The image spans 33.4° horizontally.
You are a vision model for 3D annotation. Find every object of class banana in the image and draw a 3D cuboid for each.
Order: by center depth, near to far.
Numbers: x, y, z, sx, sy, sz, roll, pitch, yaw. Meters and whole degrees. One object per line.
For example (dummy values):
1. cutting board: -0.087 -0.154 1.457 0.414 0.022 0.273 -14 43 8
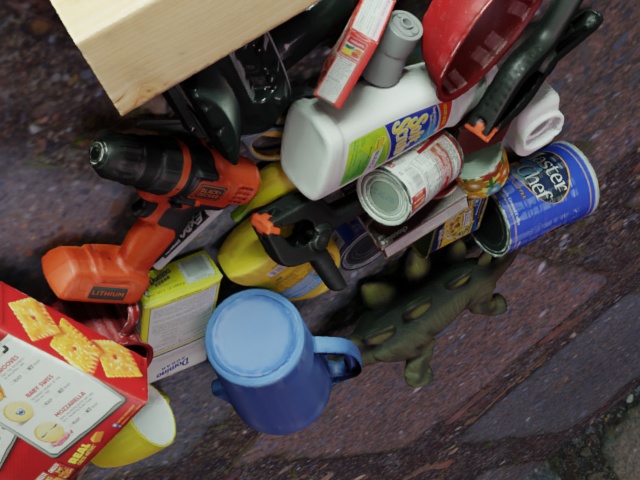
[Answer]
1. banana: 0.000 -0.073 1.084 0.197 0.037 0.070 -20 168 -24

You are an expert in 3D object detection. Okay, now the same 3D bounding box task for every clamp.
1. clamp: 0.220 -0.191 1.063 0.210 0.036 0.164 -49 161 -8
2. clamp: -0.007 0.001 1.084 0.171 0.039 0.120 -2 110 -45

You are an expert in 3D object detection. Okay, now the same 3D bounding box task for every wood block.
1. wood block: -0.080 -0.190 0.736 0.206 0.090 0.091 -31 153 -5

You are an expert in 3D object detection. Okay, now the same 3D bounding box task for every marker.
1. marker: -0.123 -0.015 1.056 0.121 0.020 0.020 -41 153 14

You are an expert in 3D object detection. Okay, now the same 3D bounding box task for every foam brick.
1. foam brick: 0.160 -0.130 1.146 0.078 0.053 0.051 -21 151 -25

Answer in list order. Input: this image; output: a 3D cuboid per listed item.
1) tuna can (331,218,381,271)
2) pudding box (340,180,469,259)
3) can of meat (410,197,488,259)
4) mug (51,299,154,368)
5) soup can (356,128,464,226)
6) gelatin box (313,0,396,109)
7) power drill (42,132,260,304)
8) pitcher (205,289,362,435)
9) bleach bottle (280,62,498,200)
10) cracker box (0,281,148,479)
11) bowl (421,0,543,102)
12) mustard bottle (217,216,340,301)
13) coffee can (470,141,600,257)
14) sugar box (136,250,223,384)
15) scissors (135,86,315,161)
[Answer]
1. tuna can: 0.049 -0.003 1.253 0.086 0.034 0.086 -28 153 -16
2. pudding box: 0.093 -0.047 1.167 0.113 0.090 0.039 -34 154 1
3. can of meat: 0.151 -0.035 1.289 0.083 0.057 0.102 -26 152 -20
4. mug: -0.218 0.091 1.056 0.093 0.081 0.117 0 138 -48
5. soup can: 0.093 -0.067 1.092 0.102 0.068 0.069 -39 161 -39
6. gelatin box: 0.029 -0.166 0.912 0.073 0.030 0.089 -57 -171 39
7. power drill: -0.165 -0.019 0.946 0.188 0.057 0.184 -42 150 27
8. pitcher: -0.049 0.137 1.225 0.149 0.145 0.243 -50 164 -12
9. bleach bottle: 0.080 -0.129 1.033 0.250 0.068 0.103 -28 154 -29
10. cracker box: -0.287 0.130 0.957 0.213 0.072 0.164 33 113 -27
11. bowl: 0.142 -0.205 0.970 0.162 0.055 0.162 -44 165 -16
12. mustard bottle: -0.030 0.025 1.183 0.096 0.058 0.191 -40 153 10
13. coffee can: 0.261 -0.052 1.332 0.140 0.103 0.103 -24 152 -19
14. sugar box: -0.163 0.088 1.156 0.093 0.048 0.176 -21 154 -26
15. scissors: -0.069 -0.114 0.957 0.096 0.016 0.201 -46 151 19
